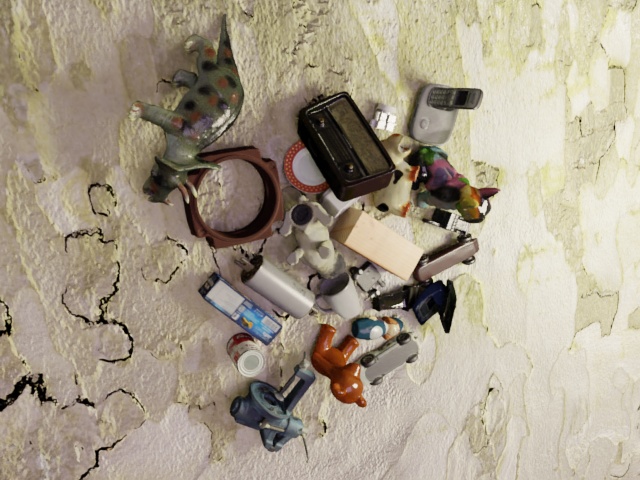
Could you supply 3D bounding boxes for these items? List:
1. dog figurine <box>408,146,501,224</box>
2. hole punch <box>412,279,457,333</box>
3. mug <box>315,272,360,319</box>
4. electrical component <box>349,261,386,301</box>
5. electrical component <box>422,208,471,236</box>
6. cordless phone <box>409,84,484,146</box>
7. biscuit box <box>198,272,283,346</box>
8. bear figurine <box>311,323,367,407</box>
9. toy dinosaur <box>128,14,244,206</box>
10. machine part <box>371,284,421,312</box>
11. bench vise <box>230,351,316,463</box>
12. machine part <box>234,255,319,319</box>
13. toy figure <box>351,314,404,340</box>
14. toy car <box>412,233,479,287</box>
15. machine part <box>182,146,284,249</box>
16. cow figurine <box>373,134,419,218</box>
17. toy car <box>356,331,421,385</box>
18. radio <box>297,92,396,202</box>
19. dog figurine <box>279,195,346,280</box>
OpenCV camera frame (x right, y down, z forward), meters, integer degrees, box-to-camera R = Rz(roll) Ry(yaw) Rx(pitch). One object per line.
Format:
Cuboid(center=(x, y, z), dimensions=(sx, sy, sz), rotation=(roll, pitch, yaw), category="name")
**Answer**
Cuboid(center=(0.322, -0.133, 1.290), dimensions=(0.108, 0.219, 0.191), rotation=(-31, 113, -18), category="dog figurine")
Cuboid(center=(0.307, 0.171, 1.420), dimensions=(0.116, 0.092, 0.142), rotation=(-65, 145, -26), category="hole punch")
Cuboid(center=(0.046, 0.148, 1.312), dimensions=(0.109, 0.081, 0.107), rotation=(-30, 121, 4), category="mug")
Cuboid(center=(0.118, 0.101, 1.349), dimensions=(0.078, 0.045, 0.102), rotation=(-38, 114, -10), category="electrical component")
Cuboid(center=(0.323, -0.052, 1.390), dimensions=(0.119, 0.075, 0.047), rotation=(18, 95, -24), category="electrical component")
Cuboid(center=(0.305, -0.291, 1.265), dimensions=(0.088, 0.184, 0.146), rotation=(13, 96, -31), category="cordless phone")
Cuboid(center=(-0.178, 0.158, 1.220), dimensions=(0.202, 0.063, 0.059), rotation=(43, 82, -26), category="biscuit box")
Cuboid(center=(0.054, 0.301, 1.283), dimensions=(0.120, 0.196, 0.132), rotation=(31, 87, -24), category="bear figurine")
Cuboid(center=(-0.222, -0.254, 1.033), dimensions=(0.192, 0.131, 0.405), rotation=(33, 76, -6), category="toy dinosaur")
Cuboid(center=(0.199, 0.156, 1.397), dimensions=(0.139, 0.039, 0.084), rotation=(-6, 121, -23), category="machine part")
Cuboid(center=(-0.083, 0.388, 1.279), dimensions=(0.223, 0.129, 0.240), rotation=(33, 100, -17), category="bench vise")
Cuboid(center=(-0.095, 0.110, 1.237), dimensions=(0.243, 0.079, 0.079), rotation=(39, 85, -25), category="machine part")
Cuboid(center=(0.156, 0.229, 1.391), dimensions=(0.154, 0.058, 0.064), rotation=(1, 137, -26), category="toy figure")
Cuboid(center=(0.332, 0.049, 1.428), dimensions=(0.202, 0.053, 0.089), rotation=(-27, 116, -12), category="toy car")
Cuboid(center=(-0.186, -0.092, 1.147), dimensions=(0.201, 0.087, 0.201), rotation=(-13, 108, -21), category="machine part")
Cuboid(center=(0.170, -0.158, 1.284), dimensions=(0.127, 0.085, 0.194), rotation=(12, 114, 9), category="cow figurine")
Cuboid(center=(0.181, 0.313, 1.421), dimensions=(0.202, 0.056, 0.073), rotation=(-27, 105, -18), category="toy car")
Cuboid(center=(0.051, -0.201, 1.164), dimensions=(0.131, 0.073, 0.230), rotation=(-23, 68, -15), category="radio")
Cuboid(center=(-0.006, -0.002, 1.239), dimensions=(0.121, 0.190, 0.172), rotation=(0, 79, 17), category="dog figurine")
